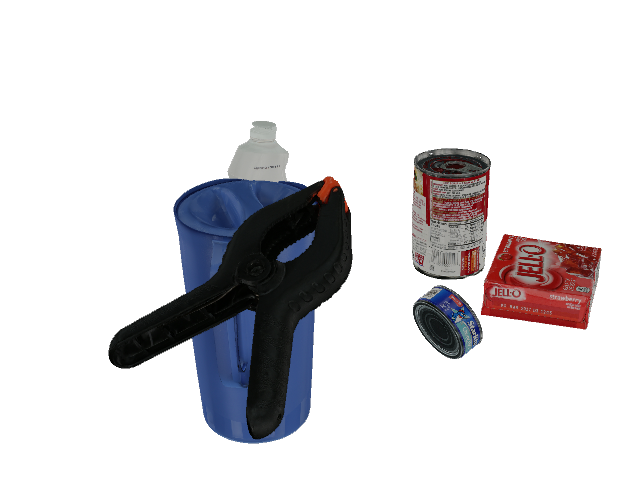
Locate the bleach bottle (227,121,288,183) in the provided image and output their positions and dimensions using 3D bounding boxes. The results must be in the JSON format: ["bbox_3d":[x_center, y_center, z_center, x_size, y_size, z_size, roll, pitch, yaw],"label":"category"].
[{"bbox_3d":[-0.069,-0.023,1.319,0.102,0.251,0.068,-11,25,-35],"label":"bleach bottle"}]

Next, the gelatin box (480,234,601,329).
[{"bbox_3d":[0.159,0.028,0.762,0.073,0.030,0.089,9,24,17],"label":"gelatin box"}]

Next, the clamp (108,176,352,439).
[{"bbox_3d":[-0.029,0.035,0.620,0.120,0.171,0.039,33,-21,30],"label":"clamp"}]

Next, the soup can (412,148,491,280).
[{"bbox_3d":[0.117,-0.024,0.959,0.068,0.102,0.068,-1,24,0],"label":"soup can"}]

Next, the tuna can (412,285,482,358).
[{"bbox_3d":[0.149,0.098,1.264,0.033,0.086,0.086,-35,15,-23],"label":"tuna can"}]

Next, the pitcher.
[{"bbox_3d":[-0.067,0.074,1.011,0.149,0.243,0.145,-19,32,-32],"label":"pitcher"}]
